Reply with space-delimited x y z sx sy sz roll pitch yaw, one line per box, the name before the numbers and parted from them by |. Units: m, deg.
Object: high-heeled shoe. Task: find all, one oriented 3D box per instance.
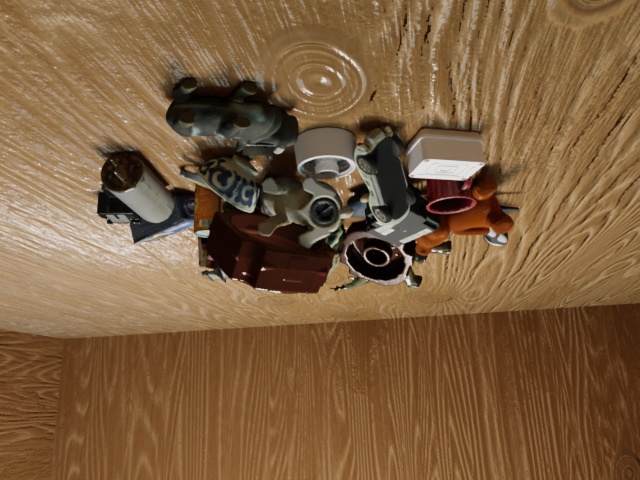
high-heeled shoe | 0.371 -0.038 1.267 0.145 0.086 0.248 0 159 2

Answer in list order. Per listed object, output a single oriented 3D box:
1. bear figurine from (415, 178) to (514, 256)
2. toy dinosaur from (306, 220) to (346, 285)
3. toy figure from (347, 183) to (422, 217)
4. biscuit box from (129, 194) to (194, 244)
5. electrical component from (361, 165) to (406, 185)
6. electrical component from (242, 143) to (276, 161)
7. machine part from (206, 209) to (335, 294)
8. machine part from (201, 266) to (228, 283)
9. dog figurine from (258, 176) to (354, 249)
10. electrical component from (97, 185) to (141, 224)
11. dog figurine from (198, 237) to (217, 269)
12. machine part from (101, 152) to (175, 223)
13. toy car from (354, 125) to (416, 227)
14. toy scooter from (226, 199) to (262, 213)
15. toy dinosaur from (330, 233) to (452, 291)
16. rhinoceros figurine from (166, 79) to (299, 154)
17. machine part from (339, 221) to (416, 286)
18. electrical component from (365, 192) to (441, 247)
bear figurine | 0.273 -0.043 1.104 0.196 0.120 0.132 -22 -175 7
toy dinosaur | 0.003 -0.001 1.258 0.131 0.192 0.404 38 -169 13
toy figure | 0.132 -0.086 1.101 0.155 0.057 0.064 -15 -171 27
biscuit box | -0.333 -0.044 1.159 0.203 0.062 0.059 -17 175 41
electrical component | 0.119 -0.125 1.005 0.078 0.045 0.102 23 167 17
electrical component | -0.098 -0.157 0.894 0.063 0.021 0.094 0 163 -9
machine part | -0.092 0.021 0.983 0.201 0.087 0.202 8 -160 -35
machine part | -0.206 0.078 1.285 0.139 0.039 0.084 -7 160 4
dog figurine | -0.030 -0.071 0.984 0.172 0.121 0.190 17 -166 -3
electrical component | -0.416 -0.071 1.105 0.075 0.047 0.119 0 165 -9
dog figurine | -0.179 0.011 1.314 0.219 0.108 0.191 2 163 -21
machine part | -0.331 -0.093 0.990 0.079 0.079 0.243 -3 164 4
toy car | 0.110 -0.104 0.914 0.073 0.056 0.201 -38 134 -14
toy scooter | -0.151 -0.051 1.159 0.135 0.075 0.184 8 164 -30
toy dinosaur | 0.173 0.030 1.317 0.198 0.105 0.471 25 136 -8
rhinoceros figurine | -0.122 -0.167 0.769 0.190 0.073 0.112 3 161 -17
machine part | 0.130 0.026 1.212 0.179 0.056 0.179 12 138 11
electrical component | 0.156 -0.046 1.062 0.115 0.058 0.134 -27 144 35
